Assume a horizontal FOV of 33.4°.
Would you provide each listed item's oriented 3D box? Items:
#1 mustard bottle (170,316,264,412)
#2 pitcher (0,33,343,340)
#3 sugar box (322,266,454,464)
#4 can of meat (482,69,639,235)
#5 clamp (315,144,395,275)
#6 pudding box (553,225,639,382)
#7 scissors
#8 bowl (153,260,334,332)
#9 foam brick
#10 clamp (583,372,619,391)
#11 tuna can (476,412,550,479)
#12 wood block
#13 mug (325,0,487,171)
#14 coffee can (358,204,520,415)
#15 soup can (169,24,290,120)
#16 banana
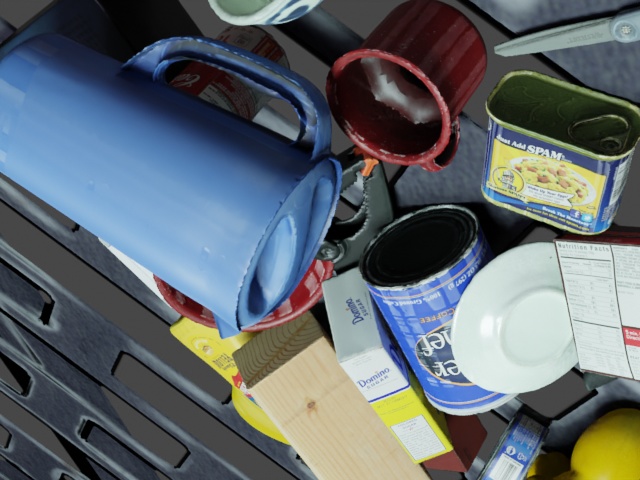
[{"bbox_3d":[-0.065,0.133,1.126,0.191,0.058,0.096,42,142,-8],"label":"mustard bottle"},{"bbox_3d":[-0.111,-0.058,0.738,0.243,0.149,0.145,29,157,15],"label":"pitcher"},{"bbox_3d":[0.061,0.111,0.927,0.048,0.093,0.176,-22,135,10],"label":"sugar box"},{"bbox_3d":[0.163,-0.058,0.731,0.102,0.057,0.084,22,144,20],"label":"can of meat"},{"bbox_3d":[-0.006,0.001,0.901,0.164,0.036,0.210,7,132,-13],"label":"clamp"},{"bbox_3d":[0.223,0.046,0.771,0.090,0.039,0.113,7,115,53],"label":"pudding box"},{"bbox_3d":[0.208,-0.120,0.659,0.096,0.016,0.202,49,142,-16],"label":"scissors"},{"bbox_3d":[-0.069,0.008,0.960,0.162,0.055,0.162,-3,130,-3],"label":"bowl"},{"bbox_3d":[0.117,0.179,1.030,0.051,0.053,0.078,-3,128,42],"label":"foam brick"},{"bbox_3d":[0.261,0.082,0.818,0.120,0.039,0.171,16,131,28],"label":"clamp"},{"bbox_3d":[0.175,0.202,0.979,0.034,0.086,0.086,30,143,12],"label":"tuna can"},{"bbox_3d":[0.013,0.177,1.055,0.206,0.091,0.090,55,178,-23],"label":"wood block"},{"bbox_3d":[0.069,-0.103,0.738,0.093,0.081,0.117,-3,128,41],"label":"mug"},{"bbox_3d":[0.106,0.057,0.863,0.103,0.102,0.140,-2,129,41],"label":"coffee can"},{"bbox_3d":[-0.075,-0.114,0.827,0.069,0.102,0.068,22,141,19],"label":"soup can"},{"bbox_3d":[-0.025,0.203,1.187,0.198,0.037,0.069,19,141,23],"label":"banana"}]
